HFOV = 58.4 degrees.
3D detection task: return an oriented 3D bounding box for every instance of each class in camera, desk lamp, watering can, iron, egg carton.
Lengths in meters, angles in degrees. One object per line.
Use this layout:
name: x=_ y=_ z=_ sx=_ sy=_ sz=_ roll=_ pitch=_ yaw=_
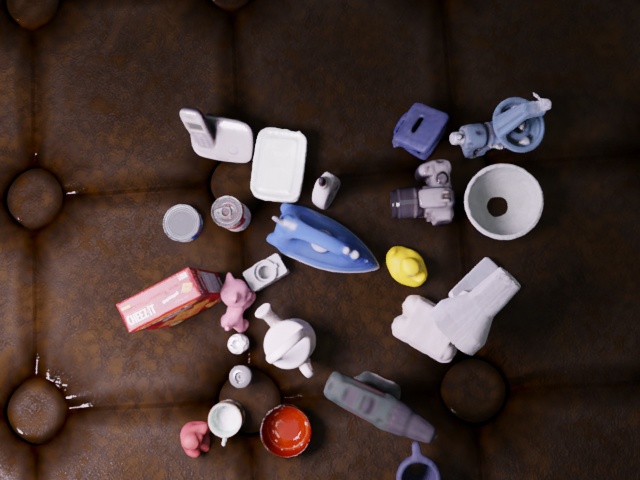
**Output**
camera: x=0.222 y=-0.101 z=1.257 sx=0.136 sy=0.101 sz=0.143 roll=-4 pitch=84 yaw=4
desk lamp: x=0.321 y=0.128 z=1.172 sx=0.118 sy=0.213 sz=0.203 roll=44 pitch=89 yaw=7
watering can: x=-0.073 y=0.214 z=1.202 sx=0.172 sy=0.194 sz=0.101 roll=32 pitch=88 yaw=7
iron: x=0.011 y=0.004 z=1.242 sx=0.258 sy=0.141 sz=0.119 roll=22 pitch=87 yaw=6
egg carton: x=0.237 y=0.191 z=1.244 sx=0.150 sy=0.069 sz=0.107 roll=28 pitch=87 yaw=6

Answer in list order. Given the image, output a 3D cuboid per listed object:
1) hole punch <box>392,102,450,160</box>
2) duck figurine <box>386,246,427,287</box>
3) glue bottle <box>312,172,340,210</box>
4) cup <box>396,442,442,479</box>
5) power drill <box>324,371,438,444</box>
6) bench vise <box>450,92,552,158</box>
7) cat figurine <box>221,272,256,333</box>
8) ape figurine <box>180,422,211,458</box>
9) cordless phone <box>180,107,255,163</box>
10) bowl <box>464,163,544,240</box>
hole punch: x=0.222 y=-0.245 z=1.276 sx=0.101 sy=0.091 sz=0.109 roll=32 pitch=88 yaw=7
duck figurine: x=0.191 y=0.056 z=1.252 sx=0.077 sy=0.086 sz=0.104 roll=-45 pitch=83 yaw=-1
glue bottle: x=0.010 y=-0.114 z=1.237 sx=0.037 sy=0.173 sz=0.078 roll=31 pitch=88 yaw=7
cup: x=0.203 y=0.478 z=1.207 sx=0.091 sy=0.095 sz=0.118 roll=-6 pitch=84 yaw=4
power drill: x=0.122 y=0.332 z=1.169 sx=0.229 sy=0.208 sz=0.076 roll=22 pitch=87 yaw=6
bench vise: x=0.388 y=-0.228 z=1.197 sx=0.207 sy=0.220 sz=0.121 roll=-29 pitch=83 yaw=1
cat figurine: x=-0.187 y=0.139 z=1.255 sx=0.067 sy=0.118 sz=0.128 roll=12 pitch=86 yaw=6
ape figurine: x=-0.273 y=0.434 z=1.247 sx=0.076 sy=0.092 sz=0.078 roll=41 pitch=89 yaw=7
cordless phone: x=-0.225 y=-0.238 z=1.260 sx=0.147 sy=0.185 sz=0.094 roll=7 pitch=85 yaw=5
bowl: x=0.395 y=-0.079 z=1.256 sx=0.167 sy=0.075 sz=0.167 roll=0 pitch=85 yaw=4
